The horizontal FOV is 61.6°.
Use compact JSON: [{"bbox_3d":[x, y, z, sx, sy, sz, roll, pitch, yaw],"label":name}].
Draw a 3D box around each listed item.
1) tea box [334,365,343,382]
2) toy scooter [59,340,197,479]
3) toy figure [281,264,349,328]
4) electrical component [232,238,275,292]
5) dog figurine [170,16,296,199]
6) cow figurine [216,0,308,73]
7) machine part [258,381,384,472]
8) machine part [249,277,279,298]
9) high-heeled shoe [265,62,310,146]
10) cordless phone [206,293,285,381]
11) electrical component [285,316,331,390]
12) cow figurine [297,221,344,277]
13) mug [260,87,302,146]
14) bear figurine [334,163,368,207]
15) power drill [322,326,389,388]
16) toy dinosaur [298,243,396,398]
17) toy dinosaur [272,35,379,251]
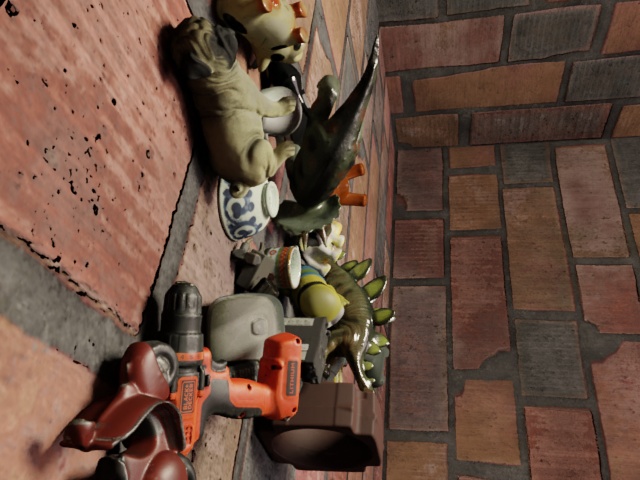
[{"bbox_3d":[0.014,0.299,1.271,0.098,0.068,0.169,31,58,-75],"label":"tea box"},{"bbox_3d":[-0.169,0.186,0.473,0.135,0.075,0.183,-3,88,-77],"label":"toy scooter"},{"bbox_3d":[-0.020,0.100,1.012,0.089,0.082,0.180,36,6,-32],"label":"toy figure"},{"bbox_3d":[-0.104,0.040,0.843,0.078,0.045,0.102,-62,163,1],"label":"electrical component"},{"bbox_3d":[-0.127,-0.160,0.676,0.190,0.121,0.172,31,55,-59],"label":"dog figurine"},{"bbox_3d":[-0.084,-0.326,0.830,0.194,0.127,0.085,14,74,-62],"label":"cow figurine"},{"bbox_3d":[0.006,0.327,0.938,0.201,0.201,0.087,74,17,-47],"label":"machine part"},{"bbox_3d":[-0.092,0.110,0.848,0.084,0.039,0.138,-53,159,-19],"label":"machine part"},{"bbox_3d":[-0.064,-0.262,1.056,0.145,0.086,0.249,53,-10,0],"label":"high-heeled shoe"},{"bbox_3d":[-0.127,0.144,0.680,0.184,0.089,0.146,-2,91,-58],"label":"cordless phone"},{"bbox_3d":[-0.050,0.190,0.899,0.134,0.115,0.058,-69,151,-50],"label":"electrical component"},{"bbox_3d":[-0.003,-0.002,1.133,0.068,0.098,0.167,-54,-170,25],"label":"cow figurine"},{"bbox_3d":[-0.087,-0.194,0.871,0.107,0.081,0.109,-27,120,-64],"label":"mug"},{"bbox_3d":[0.046,-0.134,1.328,0.196,0.132,0.120,-21,106,-83],"label":"bear figurine"},{"bbox_3d":[0.065,0.265,1.206,0.207,0.086,0.232,36,55,-36],"label":"power drill"},{"bbox_3d":[0.047,0.127,1.138,0.105,0.199,0.472,86,-14,-52],"label":"toy dinosaur"},{"bbox_3d":[0.008,-0.133,0.912,0.404,0.131,0.192,116,-23,-56],"label":"toy dinosaur"}]
